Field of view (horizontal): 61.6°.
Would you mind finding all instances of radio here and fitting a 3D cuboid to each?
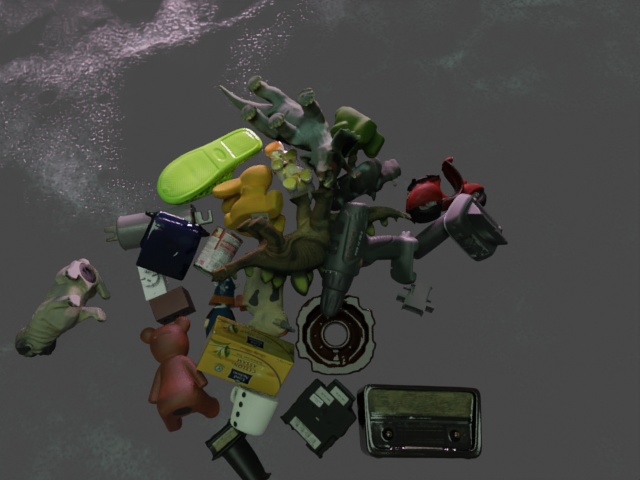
[{"bbox_3d":[0.188,0.347,1.026,0.230,0.073,0.131,3,71,-5],"label":"radio"}]

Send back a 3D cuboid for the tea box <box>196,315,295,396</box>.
[{"bbox_3d":[-0.145,0.228,1.057,0.169,0.068,0.098,21,113,-12],"label":"tea box"}]

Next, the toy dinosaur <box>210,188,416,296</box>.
[{"bbox_3d":[-0.002,-0.003,1.108,0.471,0.105,0.198,-25,104,-20],"label":"toy dinosaur"}]

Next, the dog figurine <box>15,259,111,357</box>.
[{"bbox_3d":[-0.567,0.144,1.153,0.191,0.121,0.172,-29,37,11],"label":"dog figurine"}]

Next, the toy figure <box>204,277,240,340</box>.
[{"bbox_3d":[-0.210,0.152,1.142,0.058,0.064,0.154,-15,61,36],"label":"toy figure"}]

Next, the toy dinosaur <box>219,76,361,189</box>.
[{"bbox_3d":[-0.059,-0.246,1.162,0.131,0.192,0.405,-49,46,-1],"label":"toy dinosaur"}]

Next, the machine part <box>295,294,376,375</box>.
[{"bbox_3d":[0.033,0.197,1.114,0.179,0.056,0.179,-1,72,2],"label":"machine part"}]

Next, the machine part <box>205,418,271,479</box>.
[{"bbox_3d":[-0.158,0.427,1.056,0.084,0.039,0.139,-41,71,-19],"label":"machine part"}]

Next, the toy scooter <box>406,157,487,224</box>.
[{"bbox_3d":[0.269,-0.116,1.199,0.184,0.075,0.135,-13,71,-5],"label":"toy scooter"}]

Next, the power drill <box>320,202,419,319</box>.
[{"bbox_3d":[0.097,0.047,1.082,0.207,0.086,0.232,8,88,-28],"label":"power drill"}]

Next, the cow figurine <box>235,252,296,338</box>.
[{"bbox_3d":[-0.111,0.128,1.134,0.127,0.085,0.195,4,70,11],"label":"cow figurine"}]

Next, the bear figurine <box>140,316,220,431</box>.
[{"bbox_3d":[-0.291,0.266,1.093,0.120,0.131,0.196,-21,53,-5],"label":"bear figurine"}]

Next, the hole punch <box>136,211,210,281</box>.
[{"bbox_3d":[-0.320,0.013,1.139,0.142,0.115,0.092,23,27,-19],"label":"hole punch"}]

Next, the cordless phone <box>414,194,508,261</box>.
[{"bbox_3d":[0.291,0.004,1.157,0.184,0.146,0.089,-38,29,20],"label":"cordless phone"}]

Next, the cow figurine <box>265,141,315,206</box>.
[{"bbox_3d":[-0.066,-0.153,1.230,0.068,0.098,0.167,-31,53,-4],"label":"cow figurine"}]

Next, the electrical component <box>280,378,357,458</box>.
[{"bbox_3d":[0.007,0.343,1.064,0.134,0.058,0.115,-43,76,-11],"label":"electrical component"}]

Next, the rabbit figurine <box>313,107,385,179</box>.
[{"bbox_3d":[0.037,-0.218,1.229,0.159,0.121,0.170,39,92,18],"label":"rabbit figurine"}]

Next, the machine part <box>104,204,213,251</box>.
[{"bbox_3d":[-0.360,-0.028,1.203,0.243,0.079,0.079,-10,71,-2],"label":"machine part"}]

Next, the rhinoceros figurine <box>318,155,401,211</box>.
[{"bbox_3d":[0.089,-0.124,1.196,0.190,0.112,0.073,-28,43,7],"label":"rhinoceros figurine"}]

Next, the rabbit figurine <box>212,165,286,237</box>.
[{"bbox_3d":[-0.152,-0.093,1.210,0.162,0.121,0.173,-6,57,11],"label":"rabbit figurine"}]
